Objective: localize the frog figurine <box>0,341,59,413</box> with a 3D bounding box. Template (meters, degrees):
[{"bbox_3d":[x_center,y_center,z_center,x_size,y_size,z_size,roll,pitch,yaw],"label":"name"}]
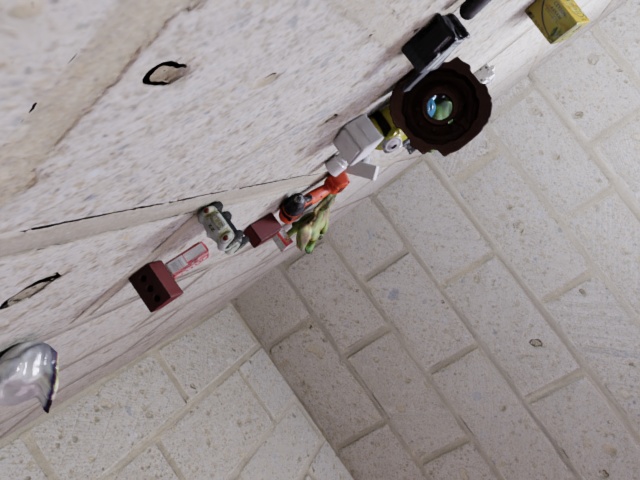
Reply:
[{"bbox_3d":[-0.509,0.223,0.822,0.159,0.124,0.136,10,159,-31],"label":"frog figurine"}]

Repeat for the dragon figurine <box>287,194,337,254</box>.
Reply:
[{"bbox_3d":[0.005,-0.088,1.749,0.238,0.122,0.419,-48,-174,46],"label":"dragon figurine"}]
